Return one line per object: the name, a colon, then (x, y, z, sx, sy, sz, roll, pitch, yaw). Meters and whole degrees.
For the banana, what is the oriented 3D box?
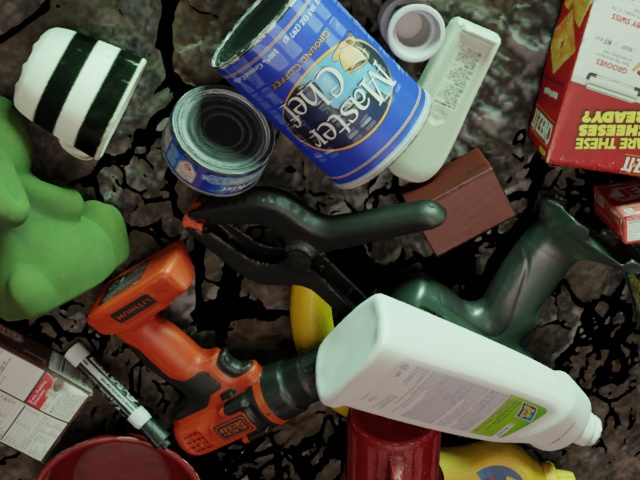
banana: (0.013, 0.098, 0.956, 0.069, 0.037, 0.197, -39, 118, -18)

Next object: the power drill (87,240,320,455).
power drill: (-0.091, 0.092, 0.909, 0.185, 0.057, 0.187, -29, 112, 24)

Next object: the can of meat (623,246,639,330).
can of meat: (0.313, 0.061, 0.944, 0.057, 0.084, 0.102, -20, 115, 2)

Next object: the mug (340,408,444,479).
mug: (0.064, 0.188, 0.925, 0.093, 0.117, 0.081, 1, 124, 4)

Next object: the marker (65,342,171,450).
marker: (-0.175, 0.138, 0.931, 0.121, 0.020, 0.020, 44, 104, 5)

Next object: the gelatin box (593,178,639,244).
gelatin box: (0.286, -0.029, 0.906, 0.089, 0.073, 0.030, -9, 113, -1)

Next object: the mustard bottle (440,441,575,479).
mustard bottle: (0.149, 0.236, 1.019, 0.191, 0.058, 0.096, -2, 117, -6)

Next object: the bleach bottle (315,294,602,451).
bleach bottle: (0.127, 0.127, 0.885, 0.250, 0.068, 0.103, 23, 131, -24)

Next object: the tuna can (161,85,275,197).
tuna can: (-0.079, -0.079, 0.834, 0.086, 0.086, 0.034, 17, 147, -13)

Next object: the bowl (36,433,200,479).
bowl: (-0.184, 0.234, 0.982, 0.162, 0.055, 0.162, -2, 114, -5)

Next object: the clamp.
clamp: (-0.006, 0.001, 0.858, 0.210, 0.036, 0.165, 23, 132, 1)

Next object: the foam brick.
foam brick: (0.115, -0.031, 0.897, 0.078, 0.053, 0.051, -28, 114, 7)

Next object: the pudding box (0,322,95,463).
pudding box: (-0.267, 0.133, 0.937, 0.113, 0.039, 0.090, 32, 108, -17)

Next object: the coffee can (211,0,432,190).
coffee can: (0.002, -0.122, 0.816, 0.103, 0.103, 0.140, -43, 112, 12)

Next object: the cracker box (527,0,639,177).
cracker box: (0.274, -0.160, 0.848, 0.164, 0.072, 0.214, 8, 114, -9)
